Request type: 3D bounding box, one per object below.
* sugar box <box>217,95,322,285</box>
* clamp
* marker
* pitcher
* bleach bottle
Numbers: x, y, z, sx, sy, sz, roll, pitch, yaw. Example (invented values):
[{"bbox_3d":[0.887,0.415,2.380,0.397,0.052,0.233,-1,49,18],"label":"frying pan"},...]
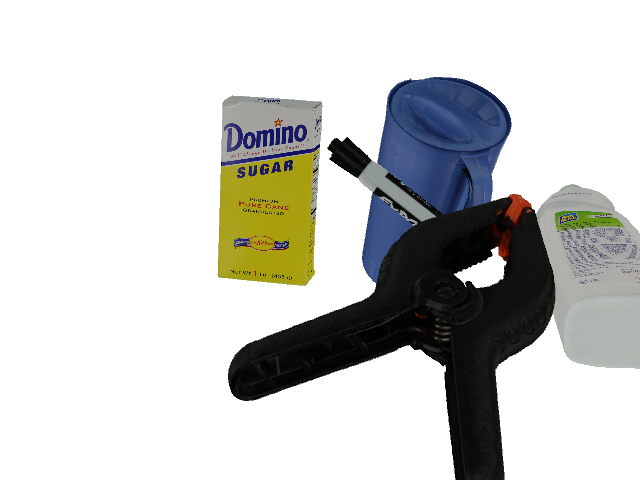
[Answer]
[{"bbox_3d":[-0.050,-0.049,1.037,0.093,0.176,0.048,5,17,9],"label":"sugar box"},{"bbox_3d":[0.058,0.041,0.458,0.120,0.039,0.171,36,54,23],"label":"clamp"},{"bbox_3d":[0.054,-0.027,0.701,0.121,0.020,0.020,39,1,2],"label":"marker"},{"bbox_3d":[0.121,-0.046,1.186,0.145,0.243,0.149,23,44,13],"label":"pitcher"},{"bbox_3d":[0.241,0.015,0.917,0.102,0.068,0.250,0,27,5],"label":"bleach bottle"}]
